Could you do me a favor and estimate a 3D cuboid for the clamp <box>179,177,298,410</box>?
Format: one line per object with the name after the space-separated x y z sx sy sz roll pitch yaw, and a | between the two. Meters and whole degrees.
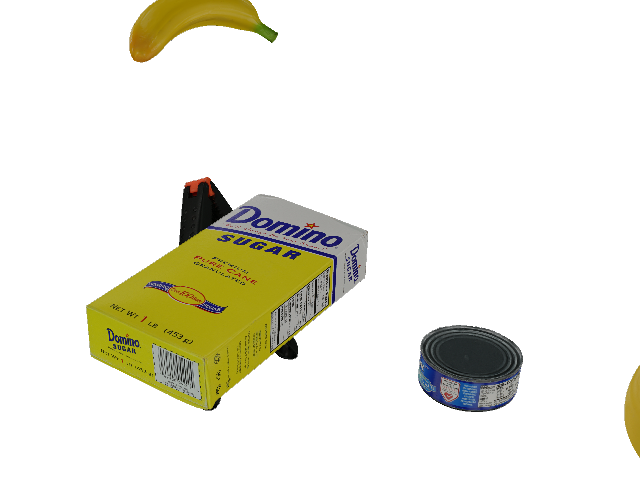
-0.085 0.043 1.024 0.036 0.210 0.164 -12 -1 29 | clamp

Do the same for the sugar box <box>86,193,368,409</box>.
-0.053 0.031 0.679 0.093 0.048 0.175 21 38 27 | sugar box

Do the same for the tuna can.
0.125 0.107 0.900 0.086 0.034 0.086 3 26 -2 | tuna can

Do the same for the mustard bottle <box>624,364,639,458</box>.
0.212 0.103 0.556 0.096 0.058 0.191 -2 37 3 | mustard bottle

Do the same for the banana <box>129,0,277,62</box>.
-0.120 -0.212 1.022 0.070 0.037 0.197 45 38 19 | banana
